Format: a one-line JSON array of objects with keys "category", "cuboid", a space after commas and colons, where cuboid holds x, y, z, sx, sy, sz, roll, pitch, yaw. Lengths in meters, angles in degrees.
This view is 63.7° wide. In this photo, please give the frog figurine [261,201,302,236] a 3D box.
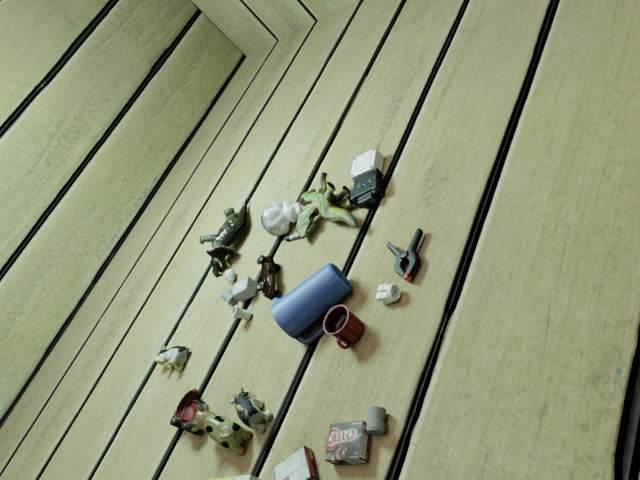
[{"category": "frog figurine", "cuboid": [-0.149, -0.090, 2.042, 0.158, 0.122, 0.138, -13, 79, 31]}]

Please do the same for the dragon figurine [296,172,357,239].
[{"category": "dragon figurine", "cuboid": [0.006, -0.095, 1.889, 0.240, 0.121, 0.419, -48, 30, 20]}]
